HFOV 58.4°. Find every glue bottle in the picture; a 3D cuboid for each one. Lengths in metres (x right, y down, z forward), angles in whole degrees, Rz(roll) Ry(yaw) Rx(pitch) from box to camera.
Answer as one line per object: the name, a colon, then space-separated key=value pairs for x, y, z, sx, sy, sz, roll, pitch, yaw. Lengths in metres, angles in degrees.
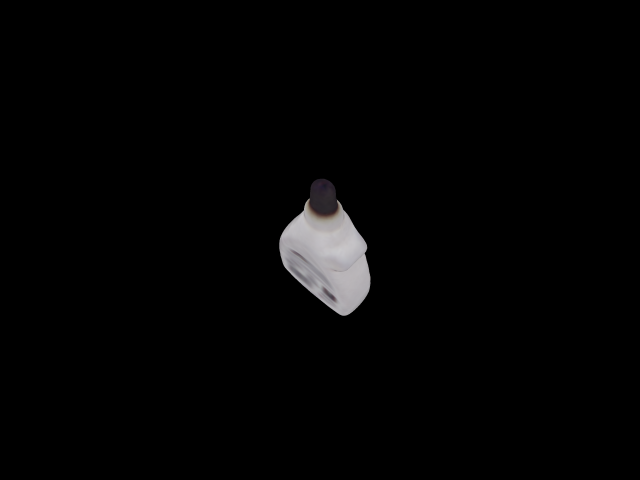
glue bottle: x=0.004 y=0.001 z=0.400 sx=0.078 sy=0.173 sz=0.037 roll=41 pitch=75 yaw=14
